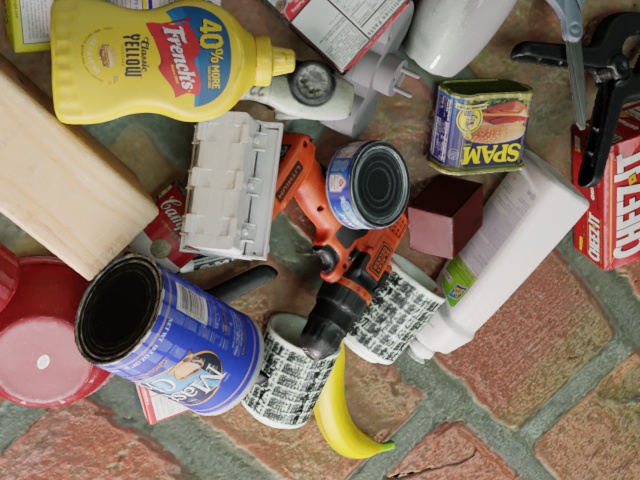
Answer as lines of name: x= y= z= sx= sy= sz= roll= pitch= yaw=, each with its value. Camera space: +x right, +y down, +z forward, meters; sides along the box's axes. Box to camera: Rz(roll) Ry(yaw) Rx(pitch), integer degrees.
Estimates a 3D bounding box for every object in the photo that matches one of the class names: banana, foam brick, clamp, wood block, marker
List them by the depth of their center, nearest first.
wood block: x=-0.244 y=-0.071 z=0.895 sx=0.090 sy=0.091 sz=0.206 roll=-44 pitch=125 yaw=1
marker: x=-0.109 y=0.018 z=1.051 sx=0.121 sy=0.020 sz=0.020 roll=-14 pitch=122 yaw=-18
clamp: x=-0.122 y=0.090 z=1.052 sx=0.171 sy=0.039 sz=0.120 roll=-5 pitch=92 yaw=-9
clamp: x=0.289 y=-0.178 z=1.090 sx=0.209 sy=0.036 sz=0.164 roll=-46 pitch=110 yaw=-22
foam brick: x=0.129 y=-0.024 z=1.098 sx=0.078 sy=0.051 sz=0.053 roll=-43 pitch=138 yaw=-46
banana: x=0.024 y=0.187 z=1.199 sx=0.069 sy=0.037 sz=0.197 roll=-41 pitch=129 yaw=-21

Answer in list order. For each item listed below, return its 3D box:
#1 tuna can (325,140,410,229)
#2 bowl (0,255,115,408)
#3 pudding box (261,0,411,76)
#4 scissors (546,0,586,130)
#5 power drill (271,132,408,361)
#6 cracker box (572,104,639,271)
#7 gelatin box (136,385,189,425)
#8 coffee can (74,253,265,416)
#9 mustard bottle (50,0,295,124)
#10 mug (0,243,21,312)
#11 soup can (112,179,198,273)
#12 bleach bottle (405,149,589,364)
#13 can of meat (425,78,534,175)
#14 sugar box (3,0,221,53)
tuna can: x=0.046 y=-0.053 z=1.015 sx=0.085 sy=0.034 sz=0.086 roll=-3 pitch=94 yaw=-44
bowl: x=-0.255 y=0.097 z=0.982 sx=0.162 sy=0.055 sz=0.162 roll=-4 pitch=115 yaw=-8
pudding box: x=0.010 y=-0.214 z=0.935 sx=0.113 sy=0.039 sz=0.090 roll=43 pitch=94 yaw=-2
scissors: x=0.228 y=-0.214 z=1.035 sx=0.096 sy=0.016 sz=0.202 roll=10 pitch=85 yaw=-15
power drill: x=-0.007 y=0.001 z=1.035 sx=0.187 sy=0.057 sz=0.184 roll=44 pitch=65 yaw=-36
cracker box: x=0.395 y=-0.076 z=1.204 sx=0.213 sy=0.072 sz=0.164 roll=-19 pitch=122 yaw=-14
gelatin box: x=-0.144 y=0.139 z=1.095 sx=0.089 sy=0.030 sz=0.073 roll=-19 pitch=122 yaw=-16
coffee can: x=-0.132 y=0.086 z=0.948 sx=0.103 sy=0.103 sz=0.140 roll=-48 pitch=135 yaw=5
mustard bottle: x=-0.115 y=-0.142 z=0.849 sx=0.191 sy=0.058 sz=0.096 roll=-2 pitch=89 yaw=-12
mug: x=-0.324 y=0.029 z=0.921 sx=0.117 sy=0.093 sz=0.081 roll=-21 pitch=135 yaw=24
soup can: x=-0.150 y=0.001 z=0.993 sx=0.102 sy=0.069 sz=0.068 roll=-41 pitch=126 yaw=0
bleach bottle: x=0.176 y=0.028 z=1.154 sx=0.068 sy=0.102 sz=0.251 roll=29 pitch=108 yaw=-27
can of meat: x=0.163 y=-0.117 z=1.083 sx=0.102 sy=0.057 sz=0.084 roll=-6 pitch=116 yaw=-23
sugar box: x=-0.170 y=-0.211 z=0.881 sx=0.176 sy=0.048 sz=0.093 roll=-10 pitch=120 yaw=-24
